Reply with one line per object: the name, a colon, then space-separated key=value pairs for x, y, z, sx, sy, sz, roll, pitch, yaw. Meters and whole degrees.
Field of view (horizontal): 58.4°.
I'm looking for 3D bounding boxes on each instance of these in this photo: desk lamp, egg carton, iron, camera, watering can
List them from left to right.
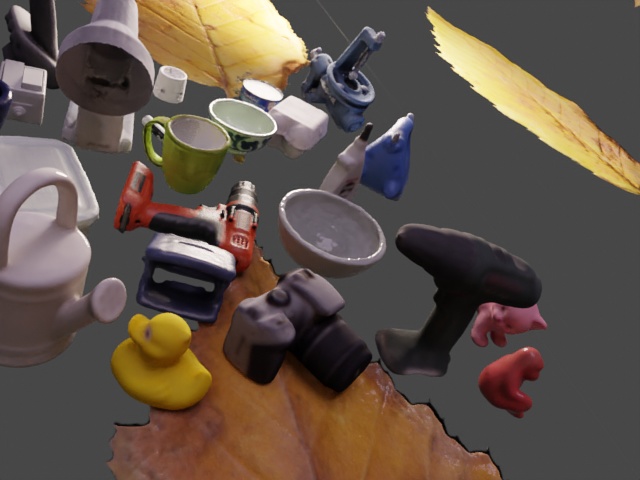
watering can: x=-0.257 y=0.021 z=0.526 sx=0.173 sy=0.194 sz=0.101 roll=20 pitch=34 yaw=-10
desk lamp: x=-0.305 y=-0.230 z=0.812 sx=0.118 sy=0.213 sz=0.203 roll=10 pitch=37 yaw=-23
egg carton: x=-0.047 y=-0.216 z=1.097 sx=0.107 sy=0.069 sz=0.150 roll=28 pitch=34 yaw=3
camera: x=-0.013 y=0.109 z=0.659 sx=0.136 sy=0.100 sz=0.143 roll=41 pitch=36 yaw=20
iron: x=0.143 y=-0.183 z=1.115 sx=0.118 sy=0.141 sz=0.258 roll=29 pitch=34 yaw=3

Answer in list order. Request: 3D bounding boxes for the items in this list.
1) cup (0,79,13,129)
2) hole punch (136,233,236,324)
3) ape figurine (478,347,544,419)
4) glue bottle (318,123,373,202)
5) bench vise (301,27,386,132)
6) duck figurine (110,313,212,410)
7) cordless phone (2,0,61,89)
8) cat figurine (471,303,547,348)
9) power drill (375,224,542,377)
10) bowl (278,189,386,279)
cup: x=-0.453 y=-0.153 z=0.716 sx=0.118 sy=0.095 sz=0.091 roll=-11 pitch=49 yaw=-43
hole punch: x=-0.156 y=0.029 z=0.678 sx=0.109 sy=0.091 sz=0.101 roll=17 pitch=35 yaw=-14
ape figurine: x=0.260 y=0.179 z=0.756 sx=0.076 sy=0.092 sz=0.078 roll=31 pitch=34 yaw=6
glue bottle: x=0.045 y=-0.115 z=0.931 sx=0.037 sy=0.173 sz=0.078 roll=40 pitch=36 yaw=20
bench vise: x=0.046 y=-0.371 z=1.230 sx=0.207 sy=0.219 sz=0.122 roll=38 pitch=35 yaw=16
duck figurine: x=-0.152 y=0.114 z=0.572 sx=0.104 sy=0.086 sz=0.077 roll=29 pitch=34 yaw=3
cordless phone: x=-0.442 y=-0.350 z=0.904 sx=0.094 sy=0.185 sz=0.147 roll=-5 pitch=45 yaw=-38
cat figurine: x=0.272 y=0.098 z=0.849 sx=0.067 sy=0.117 sz=0.127 roll=7 pitch=38 yaw=-26
power drill: x=0.155 y=0.078 z=0.716 sx=0.230 sy=0.208 sz=0.075 roll=8 pitch=38 yaw=-26
bowl: x=0.008 y=0.003 z=0.837 sx=0.168 sy=0.074 sz=0.167 roll=18 pitch=35 yaw=-13
